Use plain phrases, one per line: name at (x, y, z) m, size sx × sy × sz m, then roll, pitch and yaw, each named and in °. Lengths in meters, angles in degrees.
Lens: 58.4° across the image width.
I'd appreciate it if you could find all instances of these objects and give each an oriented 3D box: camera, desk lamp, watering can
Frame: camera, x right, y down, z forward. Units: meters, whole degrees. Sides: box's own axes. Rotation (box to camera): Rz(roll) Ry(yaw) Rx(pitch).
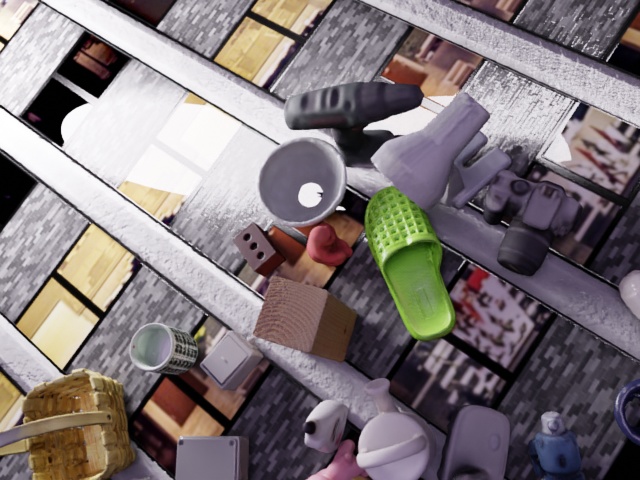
camera at (0.315, -0.024, 0.892) m, size 0.142 × 0.101 × 0.137 m, roll 25°, pitch 82°, yaw 20°
desk lamp at (0.192, -0.129, 0.895) m, size 0.203 × 0.214 × 0.117 m, roll -41°, pitch 68°, yaw 1°
watering can at (0.101, 0.288, 0.809) m, size 0.101 × 0.194 × 0.172 m, roll -38°, pitch 68°, yaw 2°

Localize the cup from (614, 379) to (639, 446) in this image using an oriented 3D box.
cup at (0.451, 0.227, 0.787) m, size 0.091 × 0.095 × 0.118 m, roll 30°, pitch 84°, yaw 21°

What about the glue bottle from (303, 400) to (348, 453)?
glue bottle at (0.002, 0.278, 0.850) m, size 0.037 × 0.173 × 0.078 m, roll 9°, pitch 77°, yaw 18°

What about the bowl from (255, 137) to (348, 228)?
bowl at (-0.025, -0.094, 1.018) m, size 0.167 × 0.075 × 0.167 m, roll -4°, pitch 73°, yaw 14°

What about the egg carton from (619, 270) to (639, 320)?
egg carton at (0.513, 0.095, 0.822) m, size 0.107 × 0.069 × 0.150 m, roll -38°, pitch 69°, yaw 2°

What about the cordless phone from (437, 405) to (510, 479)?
cordless phone at (0.209, 0.302, 0.781) m, size 0.094 × 0.185 × 0.148 m, roll 8°, pitch 76°, yaw 17°

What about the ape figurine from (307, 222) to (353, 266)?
ape figurine at (0.009, 0.003, 0.971) m, size 0.076 × 0.092 × 0.078 m, roll -10°, pitch 72°, yaw 12°

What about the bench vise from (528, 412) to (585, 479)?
bench vise at (0.310, 0.335, 0.726) m, size 0.121 × 0.220 × 0.207 m, roll -29°, pitch 69°, yaw 6°

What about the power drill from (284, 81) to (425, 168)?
power drill at (0.065, -0.194, 0.950) m, size 0.229 × 0.209 × 0.075 m, roll 1°, pitch 75°, yaw 16°

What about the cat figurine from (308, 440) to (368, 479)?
cat figurine at (0.013, 0.365, 0.851) m, size 0.067 × 0.118 × 0.128 m, roll 36°, pitch 86°, yaw 21°
